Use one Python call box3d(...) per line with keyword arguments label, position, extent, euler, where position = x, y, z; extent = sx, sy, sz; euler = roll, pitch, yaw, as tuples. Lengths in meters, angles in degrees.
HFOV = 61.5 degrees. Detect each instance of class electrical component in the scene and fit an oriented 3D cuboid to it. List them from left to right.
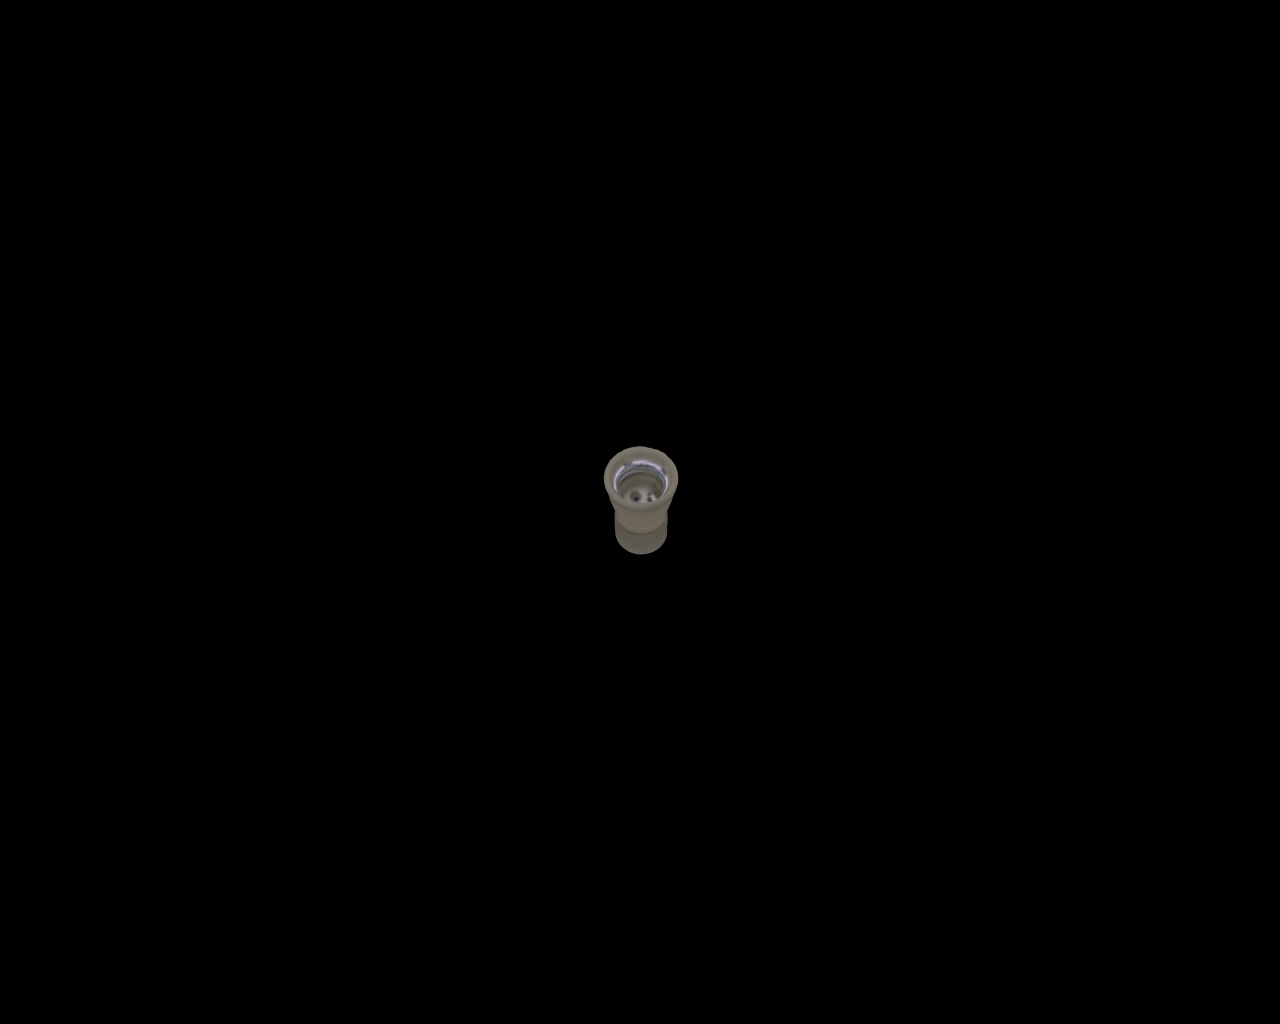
box3d(label="electrical component", position=(0.001, -0.003, 0.650), extent=(0.044, 0.044, 0.065), euler=(0, -36, 0))
